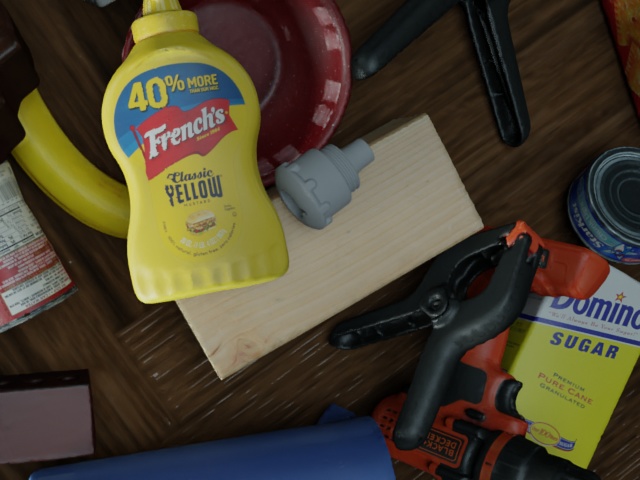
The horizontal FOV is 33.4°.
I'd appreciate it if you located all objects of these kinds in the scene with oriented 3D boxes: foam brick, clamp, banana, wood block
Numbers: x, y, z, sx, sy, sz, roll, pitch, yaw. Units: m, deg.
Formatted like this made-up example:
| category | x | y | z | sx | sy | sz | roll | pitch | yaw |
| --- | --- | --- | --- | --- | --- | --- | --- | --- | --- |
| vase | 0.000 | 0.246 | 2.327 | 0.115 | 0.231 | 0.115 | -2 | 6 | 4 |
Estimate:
| category | x | y | z | sx | sy | sz | roll | pitch | yaw |
| --- | --- | --- | --- | --- | --- | --- | --- | --- | --- |
| foam brick | -0.193 | 0.120 | 0.727 | 0.078 | 0.053 | 0.051 | -3 | 94 | -13 |
| clamp | 0.088 | 0.061 | 0.732 | 0.172 | 0.120 | 0.039 | -41 | 141 | 18 |
| clamp | 0.115 | -0.178 | 0.776 | 0.164 | 0.036 | 0.210 | 26 | 77 | -34 |
| banana | -0.170 | -0.060 | 0.732 | 0.197 | 0.037 | 0.069 | 41 | 69 | -13 |
| wood block | -0.005 | 0.001 | 0.743 | 0.206 | 0.090 | 0.091 | -30 | 99 | -9 |

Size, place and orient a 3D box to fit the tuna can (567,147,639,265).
| category | x | y | z | sx | sy | sz | roll | pitch | yaw |
| --- | --- | --- | --- | --- | --- | --- | --- | --- | --- |
| tuna can | 0.233 | -0.027 | 0.805 | 0.086 | 0.034 | 0.086 | 5 | 66 | -12 |

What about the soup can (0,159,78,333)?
| category | x | y | z | sx | sy | sz | roll | pitch | yaw |
| --- | --- | --- | --- | --- | --- | --- | --- | --- | --- |
| soup can | -0.214 | 0.004 | 0.708 | 0.068 | 0.068 | 0.102 | -28 | 98 | -10 |

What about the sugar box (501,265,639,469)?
| category | x | y | z | sx | sy | sz | roll | pitch | yaw |
| --- | --- | --- | --- | --- | --- | --- | --- | --- | --- |
| sugar box | 0.183 | 0.100 | 0.812 | 0.093 | 0.048 | 0.176 | 26 | 89 | -12 |

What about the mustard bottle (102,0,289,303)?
| category | x | y | z | sx | sy | sz | roll | pitch | yaw |
| --- | --- | --- | --- | --- | --- | --- | --- | --- | --- |
| mustard bottle | -0.082 | -0.062 | 0.655 | 0.096 | 0.058 | 0.191 | -11 | 88 | -2 |

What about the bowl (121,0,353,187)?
| category | x | y | z | sx | sy | sz | roll | pitch | yaw |
| --- | --- | --- | --- | --- | --- | --- | --- | --- | --- |
| bowl | -0.061 | -0.117 | 0.729 | 0.162 | 0.055 | 0.162 | -7 | 109 | -20 |

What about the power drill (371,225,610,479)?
| category | x | y | z | sx | sy | sz | roll | pitch | yaw |
| --- | --- | --- | --- | --- | --- | --- | --- | --- | --- |
| power drill | 0.138 | 0.092 | 0.750 | 0.057 | 0.185 | 0.187 | 33 | 76 | -55 |

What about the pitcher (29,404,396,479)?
| category | x | y | z | sx | sy | sz | roll | pitch | yaw |
| --- | --- | --- | --- | --- | --- | --- | --- | --- | --- |
| pitcher | -0.069 | 0.205 | 0.713 | 0.242 | 0.149 | 0.145 | -5 | 101 | -11 |

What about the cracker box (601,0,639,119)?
| category | x | y | z | sx | sy | sz | roll | pitch | yaw |
| --- | --- | --- | --- | --- | --- | --- | --- | --- | --- |
| cracker box | 0.311 | -0.168 | 0.812 | 0.164 | 0.072 | 0.214 | -22 | 99 | -9 |
